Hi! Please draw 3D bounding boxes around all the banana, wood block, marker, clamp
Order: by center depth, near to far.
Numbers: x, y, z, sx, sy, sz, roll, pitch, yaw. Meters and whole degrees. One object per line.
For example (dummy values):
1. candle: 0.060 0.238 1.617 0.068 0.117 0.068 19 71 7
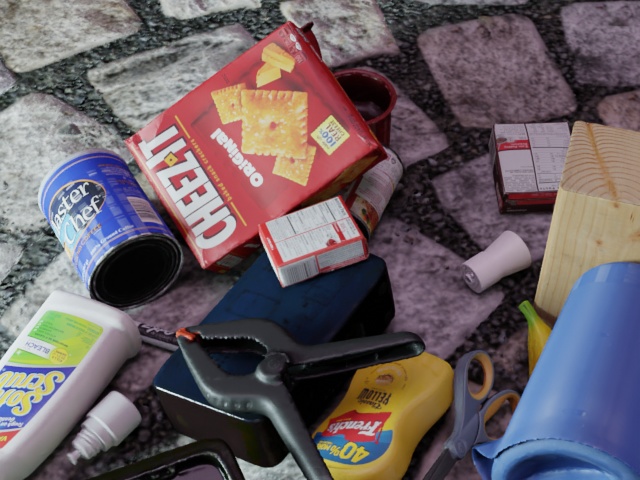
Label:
1. clamp: -0.026 0.110 0.900 0.210 0.036 0.164 23 54 30
2. banana: 0.194 0.143 0.969 0.069 0.037 0.197 31 41 -9
3. wood block: 0.259 0.001 0.996 0.090 0.206 0.090 13 51 13
4. marker: -0.161 0.095 1.052 0.121 0.020 0.020 15 51 15

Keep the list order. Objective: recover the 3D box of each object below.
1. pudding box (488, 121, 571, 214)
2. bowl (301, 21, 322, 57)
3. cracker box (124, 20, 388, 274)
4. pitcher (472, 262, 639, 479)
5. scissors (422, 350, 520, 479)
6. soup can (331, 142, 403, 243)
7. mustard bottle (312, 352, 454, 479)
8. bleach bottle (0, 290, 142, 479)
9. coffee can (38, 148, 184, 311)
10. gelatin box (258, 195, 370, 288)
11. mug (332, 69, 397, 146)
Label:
1. pudding box: 0.238 -0.081 1.179 0.090 0.039 0.113 -1 51 0
2. bowl: -0.048 -0.174 1.218 0.055 0.162 0.162 46 59 -3
3. cracker box: -0.065 -0.092 1.078 0.214 0.072 0.164 -35 77 7
4. pitcher: 0.243 0.131 0.874 0.149 0.145 0.242 44 45 -10
5. scissors: 0.114 0.159 0.921 0.201 0.016 0.096 -18 87 -47
6. soup can: 0.040 -0.049 1.135 0.068 0.068 0.102 18 56 16
7. mustard bottle: 0.039 0.179 0.941 0.096 0.058 0.191 7 46 40
8. bleach bottle: -0.269 0.164 0.970 0.103 0.068 0.250 18 54 18
9. coffee can: -0.215 -0.012 1.092 0.102 0.103 0.140 -25 53 -18
10. gelatin box: -0.007 0.001 1.016 0.089 0.030 0.073 -19 39 -7
11. mug: 0.027 -0.132 1.201 0.117 0.081 0.093 1 50 3
